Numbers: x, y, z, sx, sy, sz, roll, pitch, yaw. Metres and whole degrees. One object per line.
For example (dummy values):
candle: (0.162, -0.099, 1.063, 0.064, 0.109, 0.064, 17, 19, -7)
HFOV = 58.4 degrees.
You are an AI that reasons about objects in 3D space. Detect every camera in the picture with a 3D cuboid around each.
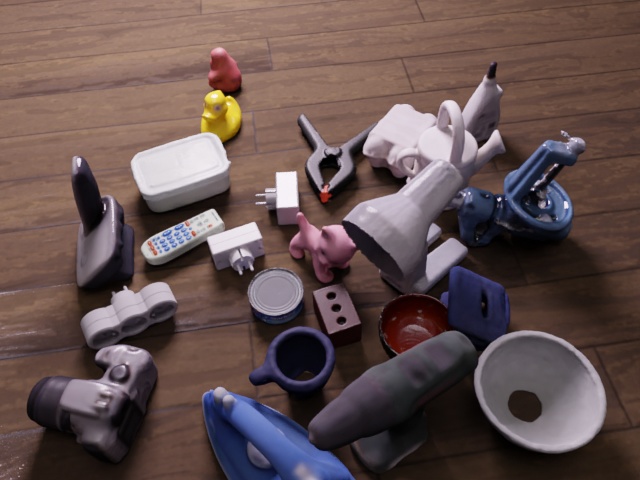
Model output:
camera: (-0.309, 0.206, 0.765, 0.136, 0.101, 0.143, 10, 55, 8)

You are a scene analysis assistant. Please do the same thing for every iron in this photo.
iron: (-0.070, 0.252, 0.704, 0.257, 0.141, 0.119, 36, 62, 24)

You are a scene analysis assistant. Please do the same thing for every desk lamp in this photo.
desk lamp: (0.134, -0.010, 0.848, 0.203, 0.214, 0.117, -38, 62, -23)

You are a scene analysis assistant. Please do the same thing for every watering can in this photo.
watering can: (0.219, -0.150, 0.960, 0.173, 0.194, 0.100, -23, 57, -15)

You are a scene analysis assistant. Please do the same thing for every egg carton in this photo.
egg carton: (0.153, -0.188, 1.066, 0.107, 0.069, 0.150, 28, 59, 20)

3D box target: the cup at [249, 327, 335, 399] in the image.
cup: (-0.036, 0.184, 0.782, 0.118, 0.095, 0.091, -20, 56, -13)

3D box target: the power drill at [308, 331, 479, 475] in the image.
power drill: (0.086, 0.207, 0.693, 0.230, 0.208, 0.075, -31, 59, -20)

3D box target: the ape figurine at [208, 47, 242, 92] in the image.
ape figurine: (-0.200, -0.356, 1.179, 0.076, 0.092, 0.078, 37, 62, 24)

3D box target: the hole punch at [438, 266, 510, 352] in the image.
hole punch: (0.229, 0.101, 0.841, 0.101, 0.091, 0.108, 7, 54, 6)

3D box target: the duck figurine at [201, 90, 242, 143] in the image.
duck figurine: (-0.195, -0.250, 1.105, 0.077, 0.086, 0.105, 18, 56, 13)

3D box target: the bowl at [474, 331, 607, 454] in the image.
bowl: (0.286, 0.212, 0.770, 0.167, 0.075, 0.167, 0, 54, 1)

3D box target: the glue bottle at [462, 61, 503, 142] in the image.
glue bottle: (0.300, -0.252, 1.047, 0.078, 0.173, 0.037, -20, 56, -13)

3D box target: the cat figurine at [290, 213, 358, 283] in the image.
cat figurine: (0.008, 0.003, 0.899, 0.127, 0.118, 0.067, 39, 63, 25)

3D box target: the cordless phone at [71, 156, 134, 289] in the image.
cordless phone: (-0.355, -0.026, 0.882, 0.094, 0.185, 0.147, -13, 55, -8)

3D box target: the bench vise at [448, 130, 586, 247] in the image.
bench vise: (0.308, -0.067, 0.883, 0.207, 0.220, 0.121, -12, 55, -8)
